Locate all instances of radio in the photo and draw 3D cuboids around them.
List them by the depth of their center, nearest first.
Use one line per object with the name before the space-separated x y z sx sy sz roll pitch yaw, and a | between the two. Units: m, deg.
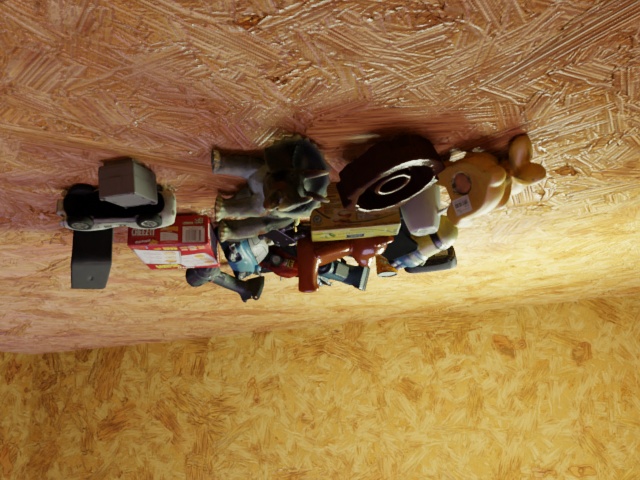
radio | -0.453 0.014 1.065 0.073 0.131 0.229 4 162 -25

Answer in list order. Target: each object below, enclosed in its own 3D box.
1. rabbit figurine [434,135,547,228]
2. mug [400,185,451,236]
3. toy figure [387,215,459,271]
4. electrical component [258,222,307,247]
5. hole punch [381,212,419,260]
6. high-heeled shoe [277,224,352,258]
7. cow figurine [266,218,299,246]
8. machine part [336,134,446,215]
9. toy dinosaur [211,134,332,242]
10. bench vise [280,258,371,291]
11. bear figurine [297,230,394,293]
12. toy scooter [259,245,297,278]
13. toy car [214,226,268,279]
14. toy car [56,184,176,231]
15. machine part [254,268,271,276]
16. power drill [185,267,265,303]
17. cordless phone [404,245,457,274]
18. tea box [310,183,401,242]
rabbit figurine | 0.304 -0.112 0.928 0.173 0.122 0.162 -10 160 -38
mug | 0.202 -0.066 1.015 0.110 0.107 0.080 -9 165 22
toy figure | 0.238 0.009 1.247 0.180 0.089 0.082 -40 152 22
electrical component | -0.076 -0.010 1.055 0.094 0.021 0.063 -20 139 37
hole punch | 0.160 -0.030 1.198 0.115 0.092 0.142 36 150 -20
high-heeled shoe | -0.003 -0.004 1.294 0.249 0.086 0.145 15 -167 -4
cow figurine | -0.093 -0.027 1.135 0.098 0.068 0.167 1 161 0
machine part | 0.114 -0.105 0.879 0.179 0.056 0.179 -19 162 -7
toy dinosaur | -0.086 -0.068 0.930 0.192 0.131 0.404 -2 170 -7
bench vise | 0.005 0.069 1.420 0.241 0.128 0.223 11 -176 28
bear figurine | 0.050 0.029 1.103 0.196 0.131 0.120 -2 -163 -4
toy scooter | -0.125 0.041 1.316 0.135 0.075 0.184 20 176 -41
toy car | -0.172 0.012 1.218 0.103 0.109 0.161 -25 155 -10
toy car | -0.357 -0.057 0.948 0.202 0.073 0.056 -2 163 -9
machine part | -0.161 0.080 1.542 0.139 0.039 0.084 -7 159 15
power drill | -0.258 0.105 1.466 0.207 0.086 0.232 18 158 -30
cordless phone | 0.309 0.057 1.518 0.147 0.088 0.184 -8 168 10
tea box | 0.063 -0.056 1.026 0.170 0.098 0.068 -3 163 2
